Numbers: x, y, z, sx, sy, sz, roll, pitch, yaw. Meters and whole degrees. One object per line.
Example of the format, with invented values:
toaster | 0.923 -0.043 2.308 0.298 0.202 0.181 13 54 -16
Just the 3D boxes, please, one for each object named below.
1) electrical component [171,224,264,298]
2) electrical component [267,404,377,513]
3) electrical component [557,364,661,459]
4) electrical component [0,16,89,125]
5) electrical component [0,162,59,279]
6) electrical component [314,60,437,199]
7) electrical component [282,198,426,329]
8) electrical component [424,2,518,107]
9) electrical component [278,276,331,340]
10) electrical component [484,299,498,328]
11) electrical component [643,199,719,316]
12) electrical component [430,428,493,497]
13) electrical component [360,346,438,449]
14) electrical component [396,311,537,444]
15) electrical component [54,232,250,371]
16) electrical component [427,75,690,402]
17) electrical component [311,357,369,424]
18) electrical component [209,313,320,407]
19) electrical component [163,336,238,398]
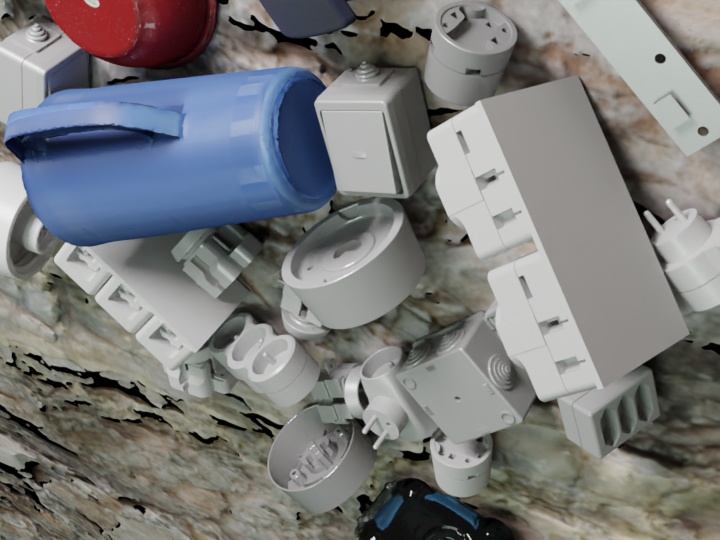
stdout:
electrical component | -0.128 -0.017 0.949 0.057 0.058 0.078 42 137 -8
electrical component | -0.035 0.179 1.025 0.099 0.099 0.064 -22 117 43
electrical component | 0.181 0.097 0.838 0.077 0.066 0.047 31 146 53
electrical component | -0.267 -0.164 0.913 0.061 0.061 0.096 28 136 11
electrical component | -0.323 -0.043 1.024 0.060 0.108 0.108 19 134 12
electrical component | 0.010 -0.103 0.779 0.062 0.061 0.096 5 128 30
electrical component | 0.000 0.000 0.844 0.108 0.108 0.060 -8 126 38
electrical component | 0.071 -0.142 0.712 0.055 0.055 0.047 27 139 12
electrical component | -0.042 0.028 0.937 0.066 0.048 0.055 26 128 13
electrical component | 0.144 0.026 0.804 0.062 0.061 0.096 44 145 -6
electrical component | 0.220 -0.016 0.719 0.073 0.052 0.138 48 136 -10
electrical component | 0.091 0.169 0.961 0.055 0.055 0.047 15 136 23
electrical component | 0.028 0.121 0.940 0.044 0.079 0.077 -6 125 46
electrical component | 0.091 0.093 0.900 0.099 0.048 0.100 49 136 -12
electrical component | -0.192 0.007 0.987 0.150 0.089 0.062 44 137 -6
electrical component | 0.126 -0.021 0.695 0.060 0.105 0.186 -25 87 48
electrical component | -0.010 0.112 0.985 0.055 0.048 0.066 -6 111 41
electrical component | -0.079 0.091 0.981 0.073 0.052 0.138 49 165 -30
electrical component | -0.160 0.083 1.054 0.078 0.058 0.057 17 136 22
